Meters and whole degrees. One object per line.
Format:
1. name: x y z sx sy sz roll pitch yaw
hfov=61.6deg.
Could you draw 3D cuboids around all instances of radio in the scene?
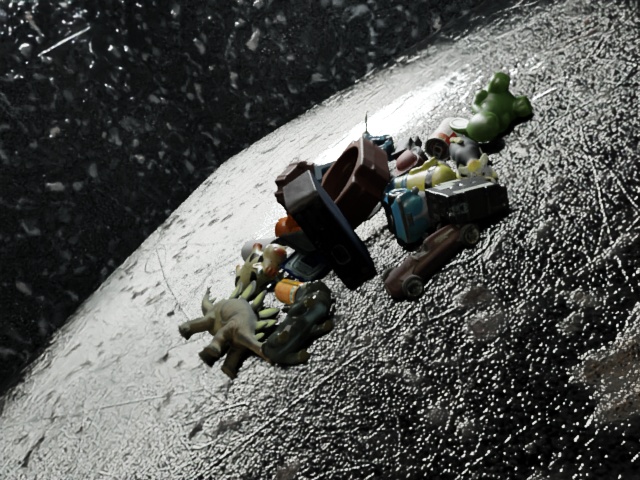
1. radio: 0.020 -0.018 1.071 0.073 0.229 0.131 -35 24 10

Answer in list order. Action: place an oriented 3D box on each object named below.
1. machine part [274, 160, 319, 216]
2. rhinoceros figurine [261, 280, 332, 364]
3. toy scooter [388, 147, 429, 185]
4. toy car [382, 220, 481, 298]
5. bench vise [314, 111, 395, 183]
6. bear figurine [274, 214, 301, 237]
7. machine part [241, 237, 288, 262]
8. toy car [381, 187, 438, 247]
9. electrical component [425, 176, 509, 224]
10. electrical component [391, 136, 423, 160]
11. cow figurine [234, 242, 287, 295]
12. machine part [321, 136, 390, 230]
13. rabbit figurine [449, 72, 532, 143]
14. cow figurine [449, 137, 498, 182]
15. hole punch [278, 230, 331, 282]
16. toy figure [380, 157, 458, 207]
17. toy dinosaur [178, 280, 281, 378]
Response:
1. machine part: -0.048 -0.144 1.573 0.179 0.179 0.056 -47 24 -27
2. rhinoceros figurine: -0.034 0.154 1.017 0.112 0.073 0.190 -29 19 53
3. toy scooter: 0.211 -0.152 1.279 0.135 0.075 0.184 -36 24 6
4. toy car: 0.192 0.025 0.938 0.202 0.053 0.089 -41 17 -8
5. bench vise: 0.085 -0.199 1.424 0.241 0.128 0.224 -14 64 7
6. bear figurine: -0.047 -0.044 1.459 0.195 0.132 0.120 120 150 -56
7. machine part: -0.148 0.033 1.471 0.079 0.079 0.243 -47 20 -26
8. toy car: 0.186 -0.055 1.078 0.103 0.109 0.162 -13 9 1
9. electrical component: 0.259 -0.074 0.974 0.115 0.058 0.134 -12 13 -6
10. electrical component: 0.235 -0.232 1.416 0.048 0.074 0.119 -24 27 32
11. cow figurine: -0.147 0.074 1.318 0.195 0.085 0.127 -45 31 38
12. machine part: 0.070 -0.118 1.228 0.201 0.087 0.201 -49 20 32
13. rabbit figurine: 0.371 -0.278 1.214 0.159 0.121 0.170 -27 18 46
14. cow figurine: 0.307 -0.155 1.081 0.068 0.098 0.167 -27 22 11
15. hole punch: -0.024 0.034 1.223 0.116 0.092 0.142 -17 28 -37
16. toy figure: 0.211 -0.107 1.160 0.180 0.082 0.089 -16 54 31
17. toy dinosaur: -0.204 0.181 1.203 0.198 0.105 0.472 -38 27 -24
